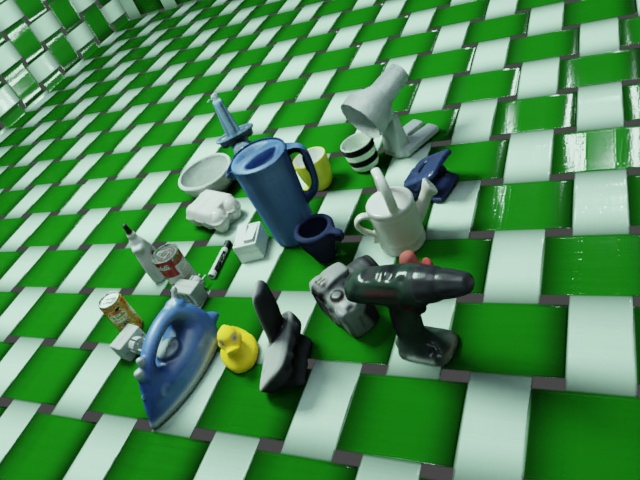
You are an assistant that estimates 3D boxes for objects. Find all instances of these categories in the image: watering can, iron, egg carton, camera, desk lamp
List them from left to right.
[{"bbox_3d":[-0.303,0.223,1.132,0.118,0.142,0.258,-4,43,25],"label":"iron"},{"bbox_3d":[-0.282,-0.078,1.521,0.149,0.070,0.107,12,52,38],"label":"egg carton"},{"bbox_3d":[0.063,0.091,1.112,0.137,0.101,0.142,-38,40,-14],"label":"camera"},{"bbox_3d":[0.170,-0.310,1.418,0.203,0.214,0.117,-40,40,-17],"label":"desk lamp"},{"bbox_3d":[0.152,-0.070,1.171,0.173,0.194,0.100,-35,39,-11],"label":"watering can"}]

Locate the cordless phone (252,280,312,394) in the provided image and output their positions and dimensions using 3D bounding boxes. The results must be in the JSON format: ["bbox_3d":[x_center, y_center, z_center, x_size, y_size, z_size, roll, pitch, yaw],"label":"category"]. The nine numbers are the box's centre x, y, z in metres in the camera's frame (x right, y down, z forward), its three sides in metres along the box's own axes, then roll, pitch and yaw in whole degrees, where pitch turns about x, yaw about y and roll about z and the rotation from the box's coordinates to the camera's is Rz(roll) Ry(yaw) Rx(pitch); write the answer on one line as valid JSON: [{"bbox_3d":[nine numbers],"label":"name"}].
[{"bbox_3d":[-0.092,0.174,1.035,0.094,0.185,0.147,-14,40,15],"label":"cordless phone"}]

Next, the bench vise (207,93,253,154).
[{"bbox_3d":[-0.236,-0.311,1.640,0.122,0.220,0.206,-39,40,-15],"label":"bench vise"}]

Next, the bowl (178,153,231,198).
[{"bbox_3d":[-0.317,-0.172,1.644,0.167,0.075,0.167,-15,40,13],"label":"bowl"}]

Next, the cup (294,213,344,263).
[{"bbox_3d":[0.011,0.004,1.244,0.117,0.095,0.092,6,48,34],"label":"cup"}]

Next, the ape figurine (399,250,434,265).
[{"bbox_3d":[0.178,0.056,1.095,0.077,0.092,0.076,-15,40,14],"label":"ape figurine"}]

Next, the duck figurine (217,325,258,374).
[{"bbox_3d":[-0.172,0.201,1.129,0.077,0.086,0.104,-27,38,-1],"label":"duck figurine"}]

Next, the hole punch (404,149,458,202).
[{"bbox_3d":[0.243,-0.148,1.291,0.100,0.091,0.109,11,51,37],"label":"hole punch"}]

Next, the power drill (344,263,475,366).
[{"bbox_3d":[0.159,0.115,0.943,0.228,0.209,0.076,4,47,33],"label":"power drill"}]

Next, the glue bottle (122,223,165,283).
[{"bbox_3d":[-0.435,0.025,1.406,0.037,0.173,0.078,-24,38,3],"label":"glue bottle"}]
